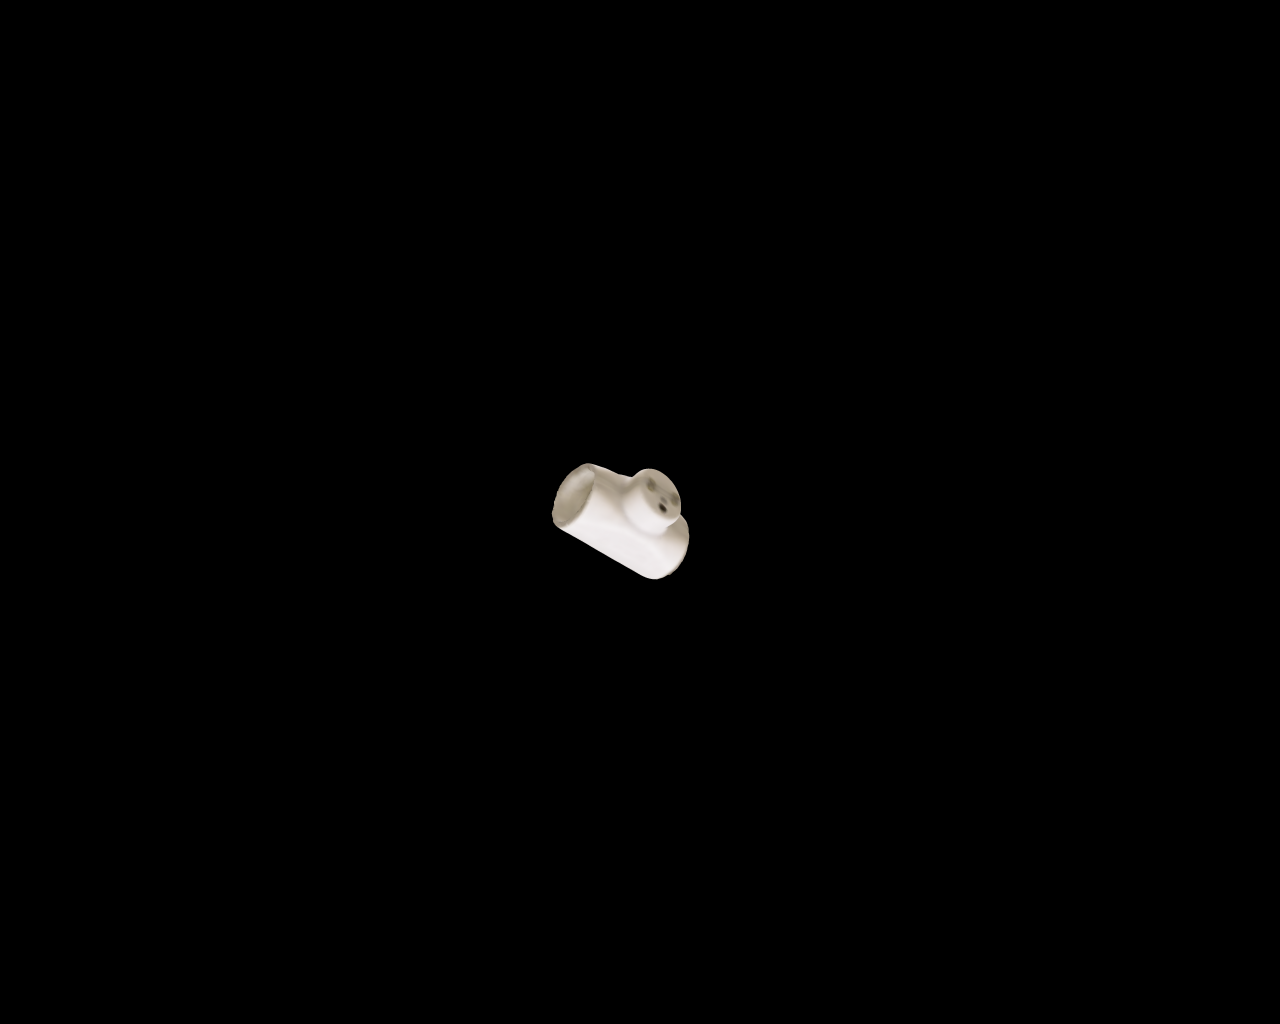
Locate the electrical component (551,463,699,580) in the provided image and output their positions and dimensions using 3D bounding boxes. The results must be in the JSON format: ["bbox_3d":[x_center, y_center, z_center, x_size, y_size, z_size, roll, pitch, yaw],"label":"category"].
[{"bbox_3d":[0.001,-0.003,0.650,0.077,0.044,0.079,31,-50,-30],"label":"electrical component"}]
